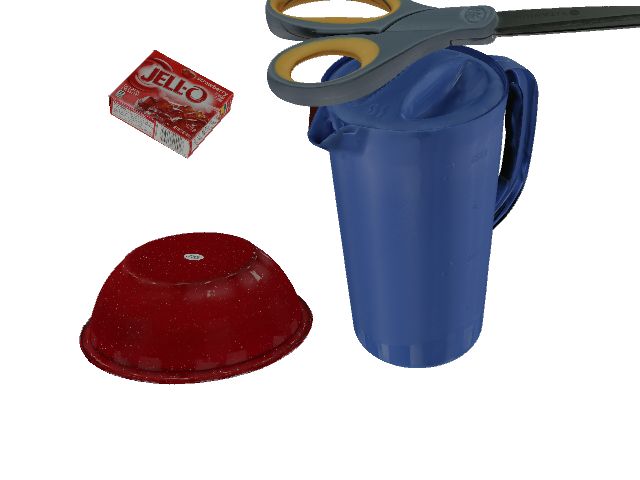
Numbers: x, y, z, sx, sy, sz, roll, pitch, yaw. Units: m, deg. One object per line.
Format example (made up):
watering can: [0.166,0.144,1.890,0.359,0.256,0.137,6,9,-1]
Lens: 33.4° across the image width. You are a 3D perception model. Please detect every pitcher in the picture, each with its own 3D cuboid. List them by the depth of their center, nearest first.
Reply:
pitcher: [0.083,-0.025,0.825,0.149,0.243,0.145,6,39,14]

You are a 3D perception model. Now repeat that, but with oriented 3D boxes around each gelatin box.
gelatin box: [-0.136,-0.126,0.974,0.089,0.073,0.030,30,-35,9]

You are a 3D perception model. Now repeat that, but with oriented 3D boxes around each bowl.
bowl: [-0.086,0.036,0.732,0.162,0.055,0.162,-2,22,1]

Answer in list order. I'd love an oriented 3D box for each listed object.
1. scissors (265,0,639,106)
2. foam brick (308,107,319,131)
scissors: [0.061,-0.091,0.504,0.202,0.096,0.016,11,-39,20]
foam brick: [0.030,-0.146,1.282,0.078,0.053,0.051,17,32,21]
